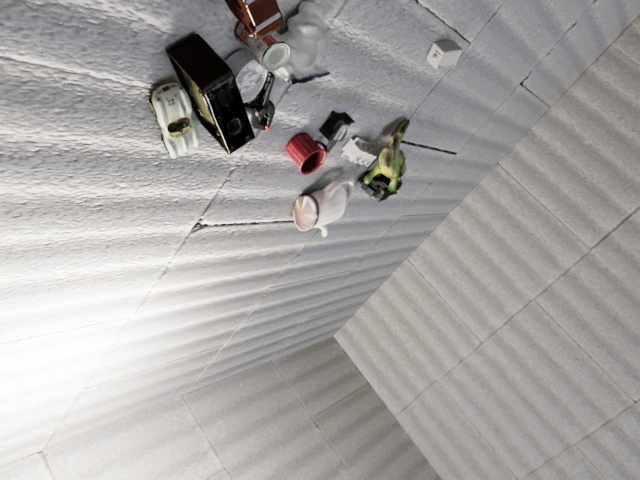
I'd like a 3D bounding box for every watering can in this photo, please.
[{"bbox_3d":[0.005,-0.090,1.786,0.227,0.105,0.340,-22,153,-36],"label":"watering can"}]

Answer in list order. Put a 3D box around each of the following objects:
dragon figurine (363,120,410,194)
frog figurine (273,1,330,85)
[{"bbox_3d":[0.271,-0.306,1.797,0.418,0.122,0.237,-50,164,-54],"label":"dragon figurine"},{"bbox_3d":[-0.045,-0.420,1.096,0.138,0.124,0.157,-18,114,-27],"label":"frog figurine"}]
